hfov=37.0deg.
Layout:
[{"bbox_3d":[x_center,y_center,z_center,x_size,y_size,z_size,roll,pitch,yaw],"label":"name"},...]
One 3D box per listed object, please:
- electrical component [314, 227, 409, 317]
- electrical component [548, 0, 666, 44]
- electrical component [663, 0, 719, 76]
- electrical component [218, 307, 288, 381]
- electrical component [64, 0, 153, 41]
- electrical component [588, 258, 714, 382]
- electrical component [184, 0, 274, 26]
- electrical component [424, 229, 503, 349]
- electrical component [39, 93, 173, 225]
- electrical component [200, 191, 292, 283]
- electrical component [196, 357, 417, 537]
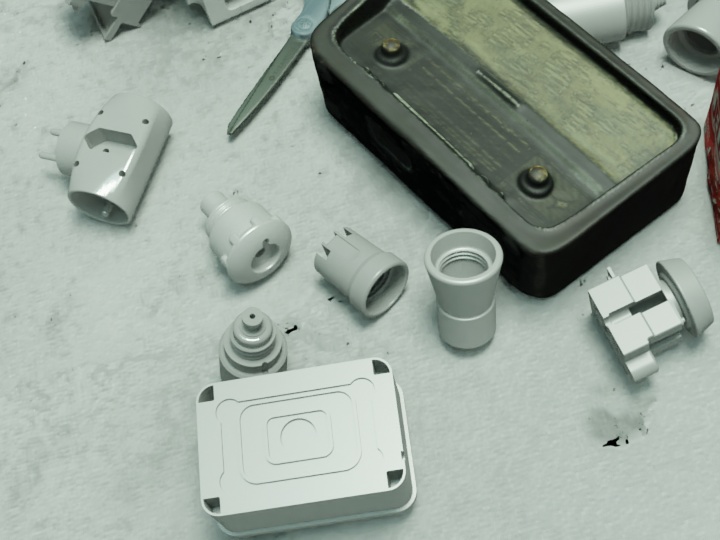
[{"bbox_3d":[0.000,0.000,0.654,0.046,0.040,0.040,37,75,29],"label":"electrical component"},{"bbox_3d":[0.160,-0.171,0.709,0.081,0.043,0.043,-11,63,4],"label":"electrical component"},{"bbox_3d":[0.228,-0.160,0.692,0.045,0.045,0.055,30,72,21],"label":"electrical component"},{"bbox_3d":[-0.062,0.046,0.623,0.040,0.078,0.040,2,59,-4],"label":"electrical component"},{"bbox_3d":[-0.178,-0.208,0.761,0.081,0.064,0.042,-47,59,32],"label":"electrical component"},{"bbox_3d":[0.166,0.023,0.613,0.055,0.048,0.066,-26,63,4],"label":"electrical component"},{"bbox_3d":[-0.114,-0.250,0.730,0.062,0.150,0.089,-26,63,-5],"label":"electrical component"},{"bbox_3d":[0.061,0.014,0.622,0.044,0.065,0.044,-4,45,4],"label":"electrical component"},{"bbox_3d":[-0.175,-0.077,0.715,0.079,0.043,0.077,13,67,14],"label":"electrical component"},{"bbox_3d":[-0.077,-0.026,0.675,0.048,0.048,0.062,-39,59,-11],"label":"electrical component"},{"bbox_3d":[-0.029,0.100,0.599,0.113,0.057,0.078,-9,63,4],"label":"electrical component"}]
